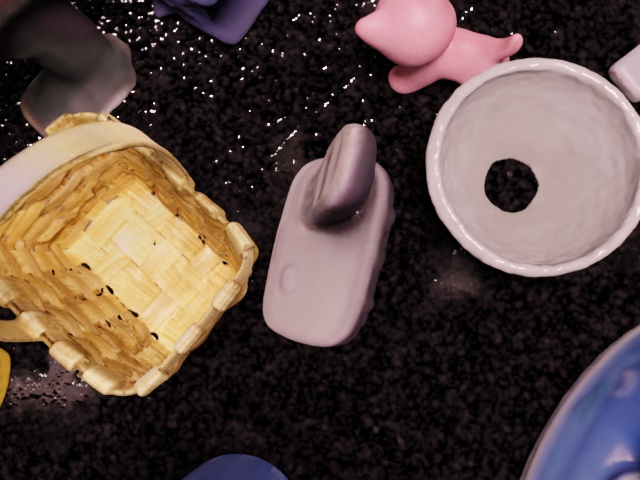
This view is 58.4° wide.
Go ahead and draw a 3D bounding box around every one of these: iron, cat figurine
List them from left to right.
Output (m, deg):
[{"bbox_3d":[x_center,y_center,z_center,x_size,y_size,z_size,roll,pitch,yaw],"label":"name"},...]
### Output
[{"bbox_3d":[0.094,-0.159,0.450,0.127,0.118,0.067,15,84,4],"label":"cat figurine"},{"bbox_3d":[0.220,0.177,0.391,0.118,0.141,0.258,21,84,5],"label":"iron"}]

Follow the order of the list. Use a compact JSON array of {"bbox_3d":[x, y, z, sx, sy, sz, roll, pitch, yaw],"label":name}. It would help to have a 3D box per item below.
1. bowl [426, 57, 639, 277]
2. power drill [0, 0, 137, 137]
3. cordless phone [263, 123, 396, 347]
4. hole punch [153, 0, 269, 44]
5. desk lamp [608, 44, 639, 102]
[{"bbox_3d":[0.163,-0.052,0.456,0.167,0.075,0.167,0,83,2],"label":"bowl"},{"bbox_3d":[-0.224,-0.143,0.416,0.075,0.208,0.230,37,86,7],"label":"power drill"},{"bbox_3d":[0.004,0.001,0.400,0.094,0.185,0.148,10,83,4],"label":"cordless phone"},{"bbox_3d":[-0.095,-0.238,0.481,0.101,0.091,0.109,30,85,6],"label":"hole punch"},{"bbox_3d":[0.351,-0.176,0.393,0.203,0.213,0.118,-37,83,-2],"label":"desk lamp"}]
